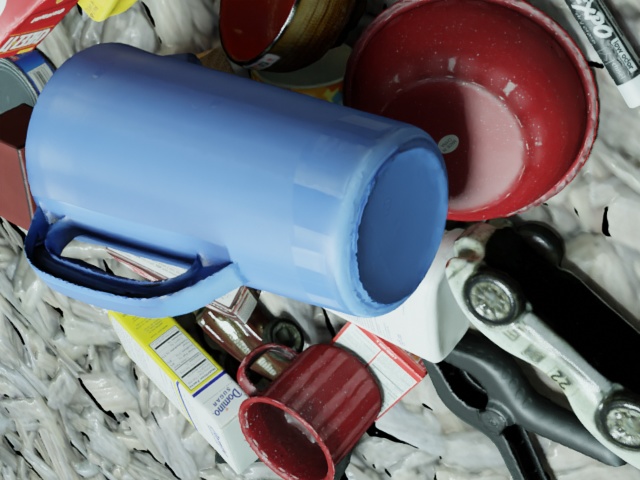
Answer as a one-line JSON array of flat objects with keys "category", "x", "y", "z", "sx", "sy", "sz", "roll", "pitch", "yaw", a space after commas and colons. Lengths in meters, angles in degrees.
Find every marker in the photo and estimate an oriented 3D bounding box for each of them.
[{"category": "marker", "x": 0.151, "y": -0.129, "z": 0.600, "sx": 0.020, "sy": 0.020, "sz": 0.121, "roll": -25, "pitch": 102, "yaw": 48}]

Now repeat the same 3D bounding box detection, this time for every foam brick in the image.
[{"category": "foam brick", "x": -0.223, "y": -0.055, "z": 0.821, "sx": 0.051, "sy": 0.052, "sz": 0.078, "roll": 22, "pitch": 131, "yaw": 28}]

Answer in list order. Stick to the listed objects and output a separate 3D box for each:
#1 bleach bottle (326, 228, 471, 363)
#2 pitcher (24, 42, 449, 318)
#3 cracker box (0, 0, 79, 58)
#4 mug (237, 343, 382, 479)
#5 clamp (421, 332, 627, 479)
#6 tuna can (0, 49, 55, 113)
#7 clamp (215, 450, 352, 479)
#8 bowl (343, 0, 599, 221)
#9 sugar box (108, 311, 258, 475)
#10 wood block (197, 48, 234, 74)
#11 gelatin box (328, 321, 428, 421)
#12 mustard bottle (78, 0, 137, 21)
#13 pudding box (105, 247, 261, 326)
[{"category": "bleach bottle", "x": -0.005, "y": 0.001, "z": 0.804, "sx": 0.251, "sy": 0.068, "sz": 0.102, "roll": 23, "pitch": 141, "yaw": 29}, {"category": "pitcher", "x": -0.056, "y": -0.028, "z": 0.632, "sx": 0.243, "sy": 0.144, "sz": 0.149, "roll": 17, "pitch": 104, "yaw": 35}, {"category": "cracker box", "x": -0.196, "y": -0.246, "z": 0.699, "sx": 0.214, "sy": 0.072, "sz": 0.164, "roll": -37, "pitch": 92, "yaw": 27}, {"category": "mug", "x": -0.013, "y": 0.129, "z": 0.850, "sx": 0.117, "sy": 0.081, "sz": 0.093, "roll": 40, "pitch": 142, "yaw": 9}, {"category": "clamp", "x": 0.139, "y": 0.135, "z": 0.802, "sx": 0.171, "sy": 0.039, "sz": 0.120, "roll": 40, "pitch": 134, "yaw": 19}, {"category": "tuna can", "x": -0.266, "y": -0.132, "z": 0.953, "sx": 0.086, "sy": 0.033, "sz": 0.086, "roll": 23, "pitch": 134, "yaw": 27}, {"category": "clamp", "x": -0.028, "y": 0.194, "z": 0.979, "sx": 0.165, "sy": 0.036, "sz": 0.210, "roll": 40, "pitch": 129, "yaw": 31}, {"category": "bowl", "x": 0.084, "y": -0.068, "z": 0.647, "sx": 0.162, "sy": 0.055, "sz": 0.162, "roll": 10, "pitch": 126, "yaw": 14}, {"category": "sugar box", "x": -0.120, "y": 0.125, "z": 0.973, "sx": 0.176, "sy": 0.048, "sz": 0.093, "roll": 38, "pitch": 156, "yaw": 29}, {"category": "wood block", "x": -0.154, "y": -0.076, "z": 0.855, "sx": 0.207, "sy": 0.090, "sz": 0.090, "roll": -8, "pitch": 114, "yaw": 45}, {"category": "gelatin box", "x": 0.044, "y": 0.097, "z": 0.862, "sx": 0.073, "sy": 0.030, "sz": 0.089, "roll": 43, "pitch": 142, "yaw": 6}, {"category": "mustard bottle", "x": -0.188, "y": -0.259, "z": 0.766, "sx": 0.191, "sy": 0.058, "sz": 0.096, "roll": 51, "pitch": 129, "yaw": -3}, {"category": "pudding box", "x": -0.106, "y": 0.024, "z": 0.844, "sx": 0.113, "sy": 0.039, "sz": 0.090, "roll": 23, "pitch": 172, "yaw": 7}]
